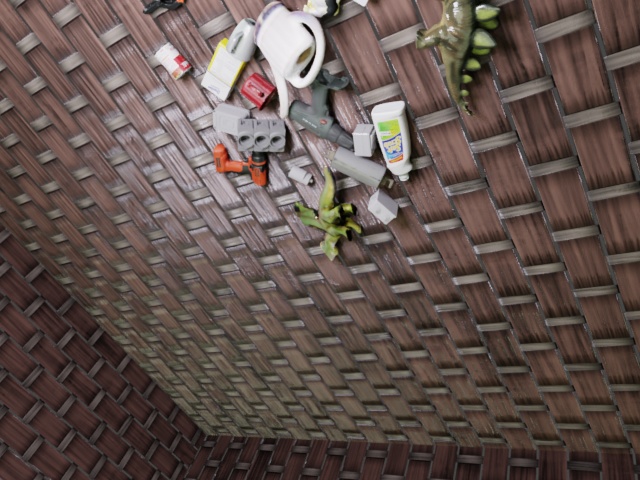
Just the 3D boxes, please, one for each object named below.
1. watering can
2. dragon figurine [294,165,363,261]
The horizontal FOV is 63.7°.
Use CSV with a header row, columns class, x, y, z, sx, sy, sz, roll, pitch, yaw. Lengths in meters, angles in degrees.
class,x,y,z,sx,sy,sz,roll,pitch,yaw
watering can,-0.102,-0.510,1.443,0.105,0.225,0.341,-35,-8,-36
dragon figurine,0.005,-0.091,1.802,0.242,0.402,0.125,1,38,35
